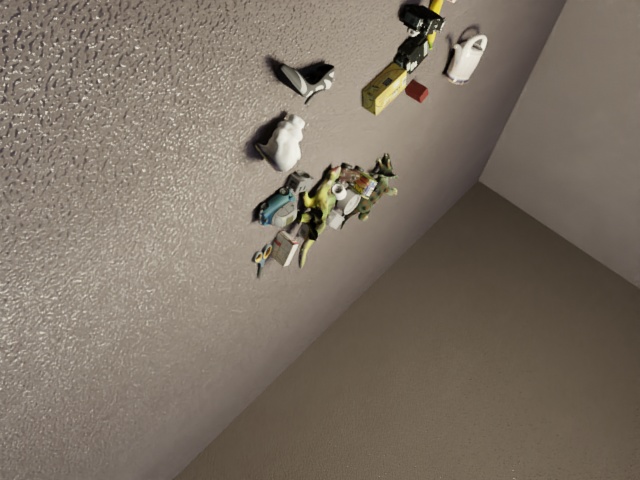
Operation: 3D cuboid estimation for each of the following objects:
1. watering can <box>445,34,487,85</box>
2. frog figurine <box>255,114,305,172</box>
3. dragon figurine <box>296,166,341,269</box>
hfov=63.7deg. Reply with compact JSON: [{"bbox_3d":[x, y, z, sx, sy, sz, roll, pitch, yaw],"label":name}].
[{"bbox_3d":[0.604,-0.767,2.192,0.352,0.105,0.219,-30,152,-45],"label":"watering can"},{"bbox_3d":[-0.096,-0.282,1.513,0.159,0.125,0.135,-39,140,1],"label":"frog figurine"},{"bbox_3d":[0.006,-0.102,2.020,0.246,0.123,0.402,-33,143,-54],"label":"dragon figurine"}]
